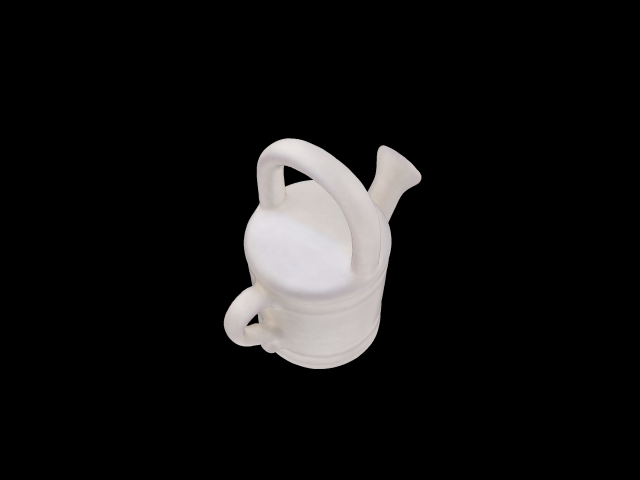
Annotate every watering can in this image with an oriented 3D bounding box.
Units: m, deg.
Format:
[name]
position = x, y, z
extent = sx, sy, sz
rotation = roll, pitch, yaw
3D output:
[watering can]
position = 0.002, 0.000, 0.401
extent = 0.100, 0.194, 0.173
rotation = 17, 57, 12
